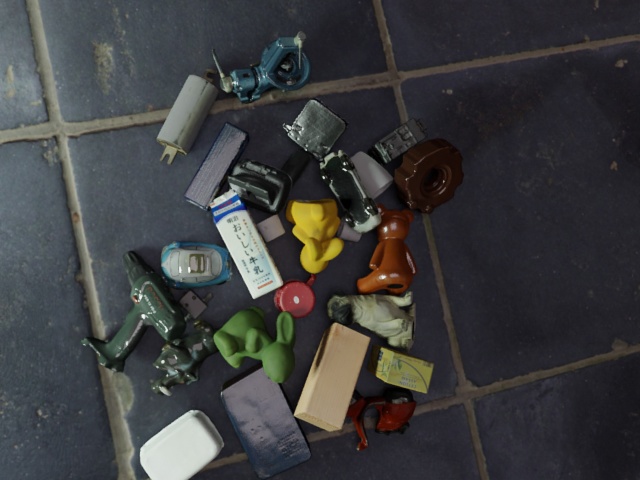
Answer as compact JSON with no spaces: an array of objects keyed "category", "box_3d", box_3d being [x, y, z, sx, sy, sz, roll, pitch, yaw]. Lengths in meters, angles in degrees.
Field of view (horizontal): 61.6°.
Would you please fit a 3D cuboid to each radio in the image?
[{"category":"radio","box_3d":[-0.123,0.400,1.195,0.131,0.073,0.229,-25,88,-9]}]

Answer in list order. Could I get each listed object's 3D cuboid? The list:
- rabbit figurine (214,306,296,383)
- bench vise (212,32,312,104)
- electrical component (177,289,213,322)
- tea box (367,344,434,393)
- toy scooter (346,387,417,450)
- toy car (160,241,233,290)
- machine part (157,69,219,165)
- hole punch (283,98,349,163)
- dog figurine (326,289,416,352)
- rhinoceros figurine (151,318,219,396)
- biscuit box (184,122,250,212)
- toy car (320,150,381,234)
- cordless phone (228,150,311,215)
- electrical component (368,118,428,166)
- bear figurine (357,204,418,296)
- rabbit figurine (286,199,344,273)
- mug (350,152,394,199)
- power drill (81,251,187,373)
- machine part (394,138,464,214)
[{"category":"rabbit figurine","box_3d":[-0.116,0.231,1.155,0.170,0.121,0.159,35,58,22]},{"category":"bench vise","box_3d":[-0.105,-0.387,1.184,0.224,0.241,0.128,-5,83,-25]},{"category":"electrical component","box_3d":[-0.289,0.143,1.214,0.094,0.021,0.063,-44,92,-9]},{"category":"tea box","box_3d":[0.175,0.284,1.199,0.098,0.169,0.068,16,83,-6]},{"category":"toy scooter","box_3d":[0.132,0.409,1.230,0.184,0.075,0.135,-1,83,-3]},{"category":"toy car","box_3d":[-0.274,0.057,1.183,0.162,0.103,0.109,1,86,-7]},{"category":"machine part","box_3d":[-0.300,-0.283,1.218,0.079,0.079,0.243,24,83,-6]},{"category":"hole punch","box_3d":[-0.002,-0.264,1.267,0.142,0.092,0.115,37,111,-7]},{"category":"dog figurine","box_3d":[0.120,0.185,1.245,0.191,0.172,0.121,1,41,19]},{"category":"rhinoceros figurine","box_3d":[-0.296,0.259,1.184,0.190,0.073,0.112,-40,103,-11]},{"category":"biscuit box","box_3d":[-0.233,-0.167,1.227,0.063,0.059,0.202,29,82,-4]},{"category":"toy car","box_3d":[0.068,-0.110,1.224,0.073,0.056,0.202,-32,79,21]},{"category":"cordless phone","box_3d":[-0.115,-0.158,1.241,0.147,0.088,0.184,23,59,19]},{"category":"electrical component","box_3d":[0.188,-0.232,1.269,0.134,0.115,0.058,-35,95,-10]},{"category":"bear figurine","box_3d":[0.157,0.024,1.257,0.120,0.132,0.196,7,63,-22]},{"category":"rabbit figurine","box_3d":[-0.003,-0.004,1.218,0.122,0.162,0.173,0,103,-21]},{"category":"mug","box_3d":[0.102,-0.147,1.274,0.109,0.081,0.107,-38,81,1]},{"category":"power drill","box_3d":[-0.408,0.162,1.155,0.232,0.086,0.207,40,80,21]},{"category":"machine part","box_3d":[0.258,-0.147,1.258,0.179,0.056,0.179,-16,127,-22]}]
